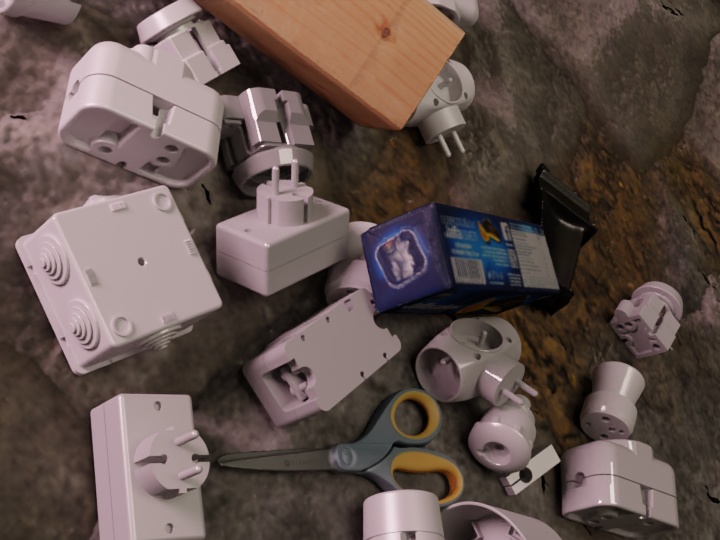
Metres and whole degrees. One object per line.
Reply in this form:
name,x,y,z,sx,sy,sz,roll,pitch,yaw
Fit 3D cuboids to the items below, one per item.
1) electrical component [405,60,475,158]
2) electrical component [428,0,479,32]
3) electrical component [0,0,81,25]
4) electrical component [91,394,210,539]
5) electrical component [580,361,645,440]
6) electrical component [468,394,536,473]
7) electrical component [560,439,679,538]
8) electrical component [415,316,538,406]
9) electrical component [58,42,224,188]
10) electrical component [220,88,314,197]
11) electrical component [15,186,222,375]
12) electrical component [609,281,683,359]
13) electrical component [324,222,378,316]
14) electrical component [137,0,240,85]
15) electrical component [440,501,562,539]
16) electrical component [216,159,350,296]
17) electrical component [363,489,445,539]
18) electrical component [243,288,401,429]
electrical component,0.063,-0.130,0.885,0.077,0.044,0.079,-20,83,-45
electrical component,0.054,-0.236,0.922,0.095,0.054,0.059,13,62,-37
electrical component,-0.204,-0.176,0.677,0.046,0.040,0.040,5,66,-47
electrical component,-0.109,0.108,0.595,0.047,0.076,0.083,7,66,-39
electrical component,0.211,0.111,0.899,0.045,0.045,0.055,43,48,-18
electrical component,0.112,0.118,0.809,0.048,0.048,0.062,50,39,-11
electrical component,0.207,0.172,0.859,0.095,0.054,0.059,23,56,-32
electrical component,0.095,0.074,0.798,0.079,0.044,0.077,34,35,30
electrical component,-0.138,-0.101,0.688,0.095,0.054,0.059,23,56,-32
electrical component,-0.065,-0.086,0.743,0.078,0.058,0.057,-1,68,-42
electrical component,-0.140,0.003,0.638,0.100,0.048,0.099,-22,85,-45
electrical component,0.264,0.043,0.979,0.066,0.048,0.055,49,54,-11
electrical component,0.000,0.000,0.766,0.045,0.045,0.055,30,53,-28
electrical component,-0.120,-0.151,0.734,0.066,0.048,0.055,-42,107,-44
electrical component,0.091,0.205,0.711,0.064,0.099,0.099,17,59,-42
electrical component,-0.050,-0.036,0.712,0.083,0.047,0.075,-27,129,-45
electrical component,0.028,0.173,0.701,0.055,0.055,0.047,18,55,-35
electrical component,-0.027,0.059,0.706,0.089,0.056,0.050,-35,95,-45
